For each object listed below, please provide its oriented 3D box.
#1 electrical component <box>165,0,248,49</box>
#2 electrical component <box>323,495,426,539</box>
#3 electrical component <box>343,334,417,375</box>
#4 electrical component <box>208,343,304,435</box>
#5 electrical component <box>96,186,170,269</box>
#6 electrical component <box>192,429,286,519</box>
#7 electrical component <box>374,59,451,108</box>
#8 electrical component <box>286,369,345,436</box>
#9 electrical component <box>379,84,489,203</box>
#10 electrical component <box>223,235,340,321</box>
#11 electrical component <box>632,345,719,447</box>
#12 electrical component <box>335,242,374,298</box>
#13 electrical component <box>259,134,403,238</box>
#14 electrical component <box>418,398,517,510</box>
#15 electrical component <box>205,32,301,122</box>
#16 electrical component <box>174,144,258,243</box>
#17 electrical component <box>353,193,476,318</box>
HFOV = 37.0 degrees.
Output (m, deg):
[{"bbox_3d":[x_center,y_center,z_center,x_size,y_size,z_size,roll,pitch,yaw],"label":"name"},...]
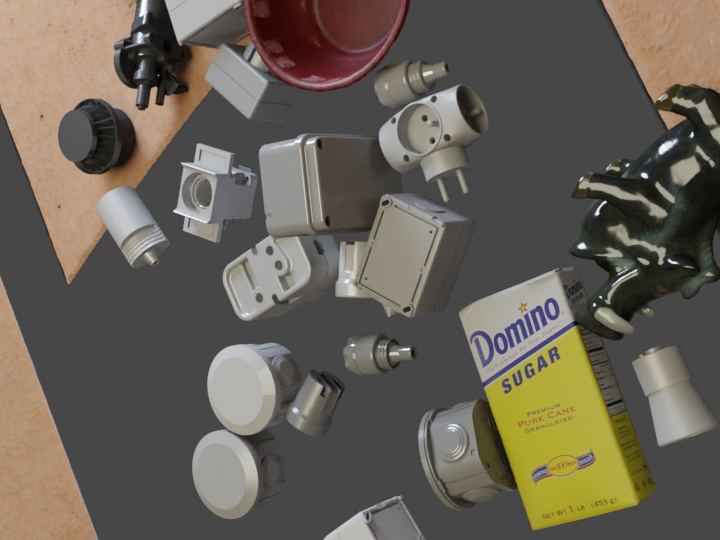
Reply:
[{"bbox_3d":[-0.117,-0.242,0.947,0.096,0.062,0.061,-23,81,35],"label":"electrical component"},{"bbox_3d":[0.022,0.247,0.892,0.061,0.062,0.096,-42,71,31],"label":"electrical component"},{"bbox_3d":[0.019,0.070,0.896,0.061,0.035,0.035,-5,91,33],"label":"electrical component"},{"bbox_3d":[-0.094,0.105,0.969,0.080,0.051,0.080,4,96,35],"label":"electrical component"},{"bbox_3d":[-0.219,-0.038,1.050,0.043,0.043,0.081,-47,68,29],"label":"electrical component"},{"bbox_3d":[-0.111,0.184,0.988,0.080,0.051,0.080,3,96,35],"label":"electrical component"},{"bbox_3d":[0.044,-0.152,0.858,0.061,0.035,0.035,-13,87,33],"label":"electrical component"},{"bbox_3d":[-0.038,0.115,0.937,0.040,0.040,0.046,35,108,28],"label":"electrical component"},{"bbox_3d":[0.063,-0.093,0.843,0.077,0.044,0.079,-24,80,35],"label":"electrical component"},{"bbox_3d":[-0.063,0.002,0.932,0.095,0.059,0.053,-32,76,33],"label":"electrical component"},{"bbox_3d":[0.218,0.085,0.751,0.044,0.044,0.065,-30,72,34],"label":"electrical component"},{"bbox_3d":[0.000,0.000,0.900,0.040,0.040,0.046,1,89,36],"label":"electrical component"},{"bbox_3d":[-0.020,-0.067,0.862,0.057,0.113,0.078,-5,91,39],"label":"electrical component"},{"bbox_3d":[0.084,0.140,0.828,0.051,0.080,0.080,-24,80,29],"label":"electrical component"},{"bbox_3d":[-0.086,-0.179,0.939,0.066,0.047,0.076,43,117,25],"label":"electrical component"},{"bbox_3d":[-0.128,-0.070,0.969,0.042,0.064,0.081,20,106,31],"label":"electrical component"},{"bbox_3d":[0.043,-0.007,0.854,0.062,0.061,0.096,29,110,30],"label":"electrical component"}]
